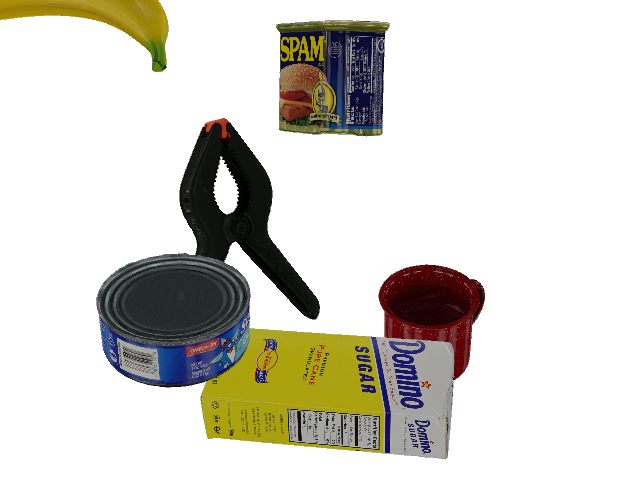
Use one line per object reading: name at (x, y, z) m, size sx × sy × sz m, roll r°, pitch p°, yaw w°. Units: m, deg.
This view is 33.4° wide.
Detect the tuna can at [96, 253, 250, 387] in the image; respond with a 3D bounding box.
tuna can at (-0.082, 0.044, 0.605) m, size 0.086 × 0.034 × 0.086 m, roll 1°, pitch 32°, yaw -1°

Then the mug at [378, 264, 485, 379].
mug at (0.111, 0.078, 1.014) m, size 0.117 × 0.081 × 0.093 m, roll -29°, pitch 44°, yaw -30°

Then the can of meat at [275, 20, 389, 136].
can of meat at (0.007, -0.124, 0.821) m, size 0.057 × 0.084 × 0.102 m, roll -4°, pitch 10°, yaw -30°

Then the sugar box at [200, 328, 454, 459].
sugar box at (0.009, 0.109, 0.784) m, size 0.176 × 0.048 × 0.093 m, roll 1°, pitch 30°, yaw 9°

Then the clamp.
clamp at (-0.074, -0.007, 0.992) m, size 0.164 × 0.210 × 0.036 m, roll -3°, pitch 0°, yaw -36°

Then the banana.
banana at (-0.193, -0.182, 0.822) m, size 0.198 × 0.069 × 0.037 m, roll 15°, pitch -38°, yaw 19°
